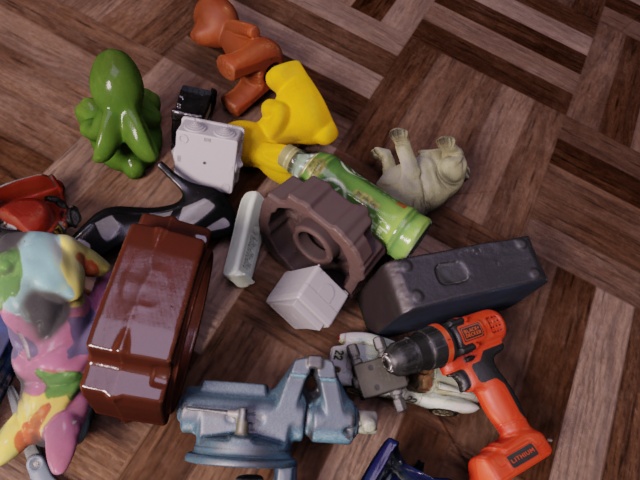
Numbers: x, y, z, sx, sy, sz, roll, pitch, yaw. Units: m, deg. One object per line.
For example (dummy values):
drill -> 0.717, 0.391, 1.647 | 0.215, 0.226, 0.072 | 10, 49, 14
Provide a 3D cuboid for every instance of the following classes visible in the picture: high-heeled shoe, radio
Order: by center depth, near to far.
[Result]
high-heeled shoe -> -0.234, 0.008, 0.720 | 0.249, 0.086, 0.145 | -45, 109, -11
radio -> 0.176, 0.064, 0.721 | 0.230, 0.131, 0.073 | -11, 67, -17

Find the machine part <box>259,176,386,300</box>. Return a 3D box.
machine part -> -0.001, -0.002, 0.702 | 0.179, 0.179, 0.056 | 38, 58, 10

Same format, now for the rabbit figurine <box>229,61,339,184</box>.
rabbit figurine -> -0.069, -0.159, 0.822 | 0.173, 0.122, 0.162 | -24, 78, -8

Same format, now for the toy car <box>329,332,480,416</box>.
toy car -> 0.110, 0.172, 0.691 | 0.202, 0.056, 0.073 | 15, 60, -4

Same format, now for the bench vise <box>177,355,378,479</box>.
bench vise -> -0.048, 0.247, 0.581 | 0.224, 0.129, 0.240 | 9, 71, -13

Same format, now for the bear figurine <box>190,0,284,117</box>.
bear figurine -> -0.156, -0.317, 0.871 | 0.196, 0.120, 0.132 | 42, 65, 14

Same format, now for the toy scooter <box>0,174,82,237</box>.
toy scooter -> -0.365, -0.033, 0.681 | 0.184, 0.075, 0.135 | 20, 41, 34

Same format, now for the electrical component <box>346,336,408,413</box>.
electrical component -> 0.069, 0.165, 0.646 | 0.063, 0.021, 0.094 | -14, 70, -13

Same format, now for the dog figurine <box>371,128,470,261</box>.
dog figurine -> 0.149, -0.051, 0.811 | 0.172, 0.121, 0.190 | 7, 75, -4

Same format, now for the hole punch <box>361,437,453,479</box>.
hole punch -> 0.071, 0.286, 0.585 | 0.092, 0.115, 0.142 | 34, 62, -1

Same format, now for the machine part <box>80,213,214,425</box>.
machine part -> -0.179, 0.090, 0.592 | 0.087, 0.201, 0.201 | 15, 60, -6

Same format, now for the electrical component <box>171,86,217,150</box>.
electrical component -> -0.190, -0.194, 0.817 | 0.048, 0.074, 0.119 | 10, 47, -8

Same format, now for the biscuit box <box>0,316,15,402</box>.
biscuit box -> -0.382, 0.133, 0.607 | 0.063, 0.059, 0.203 | 15, 59, -3

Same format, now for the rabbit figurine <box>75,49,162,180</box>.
rabbit figurine -> -0.279, -0.170, 0.732 | 0.121, 0.170, 0.159 | -6, 63, -15

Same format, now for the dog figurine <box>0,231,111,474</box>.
dog figurine -> -0.285, 0.121, 0.557 | 0.109, 0.191, 0.219 | 1, 64, 6
